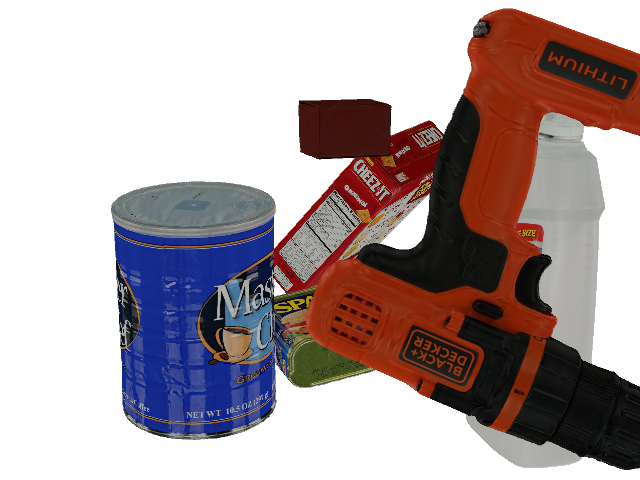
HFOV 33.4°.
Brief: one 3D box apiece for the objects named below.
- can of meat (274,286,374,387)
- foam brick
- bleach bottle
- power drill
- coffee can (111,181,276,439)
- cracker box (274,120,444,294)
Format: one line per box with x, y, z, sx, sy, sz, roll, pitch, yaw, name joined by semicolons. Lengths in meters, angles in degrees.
0.000;0.087;0.982;0.102;0.057;0.084;-12;27;-20;can of meat
0.023;-0.108;1.033;0.078;0.051;0.053;-4;15;-21;foam brick
0.158;0.030;0.769;0.068;0.251;0.103;-3;16;-17;bleach bottle
0.106;0.000;0.503;0.184;0.188;0.057;22;7;3;power drill
-0.080;0.042;0.691;0.103;0.140;0.103;0;18;0;coffee can
0.048;-0.037;1.257;0.214;0.072;0.163;-48;-12;35;cracker box
